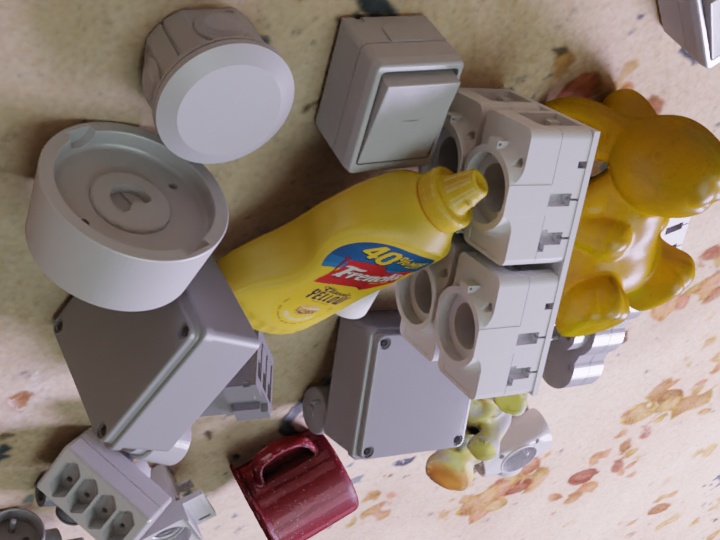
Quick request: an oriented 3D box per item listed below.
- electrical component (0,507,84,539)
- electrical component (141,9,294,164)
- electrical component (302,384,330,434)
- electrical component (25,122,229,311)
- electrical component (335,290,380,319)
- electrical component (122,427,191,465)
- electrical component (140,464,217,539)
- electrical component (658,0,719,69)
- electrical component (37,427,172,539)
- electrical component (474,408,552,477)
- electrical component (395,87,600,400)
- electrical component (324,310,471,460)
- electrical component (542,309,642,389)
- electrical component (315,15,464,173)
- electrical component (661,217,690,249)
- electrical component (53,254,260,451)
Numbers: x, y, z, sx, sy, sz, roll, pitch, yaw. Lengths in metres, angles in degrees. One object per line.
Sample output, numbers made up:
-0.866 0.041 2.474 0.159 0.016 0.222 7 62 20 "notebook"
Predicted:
-0.260 0.227 0.854 0.079 0.044 0.077 -3 134 -31 "electrical component"
-0.082 -0.104 0.602 0.080 0.051 0.080 -19 141 -16 "electrical component"
-0.012 0.115 0.905 0.078 0.040 0.040 -2 134 -33 "electrical component"
-0.136 -0.025 0.610 0.108 0.108 0.060 1 138 -35 "electrical component"
0.000 0.000 0.784 0.040 0.040 0.078 2 131 -37 "electrical component"
-0.163 0.122 0.808 0.040 0.040 0.078 -45 140 17 "electrical component"
-0.163 0.197 0.872 0.081 0.063 0.042 -26 141 -8 "electrical component"
0.244 -0.184 0.729 0.062 0.061 0.096 -33 143 2 "electrical component"
-0.184 0.160 0.816 0.047 0.083 0.076 -50 177 22 "electrical component"
0.150 0.184 1.092 0.077 0.044 0.079 -21 142 -14 "electrical component"
0.084 -0.019 0.723 0.060 0.105 0.186 -3 115 -28 "electrical component"
0.035 0.089 0.865 0.109 0.056 0.108 -1 107 -34 "electrical component"
0.195 0.052 0.968 0.074 0.052 0.138 -4 135 -31 "electrical component"
0.017 -0.101 0.665 0.062 0.061 0.096 -9 137 -27 "electrical component"
0.233 -0.046 0.887 0.056 0.050 0.089 -20 141 -15 "electrical component"
-0.132 0.041 0.683 0.056 0.108 0.108 16 122 -48 "electrical component"
